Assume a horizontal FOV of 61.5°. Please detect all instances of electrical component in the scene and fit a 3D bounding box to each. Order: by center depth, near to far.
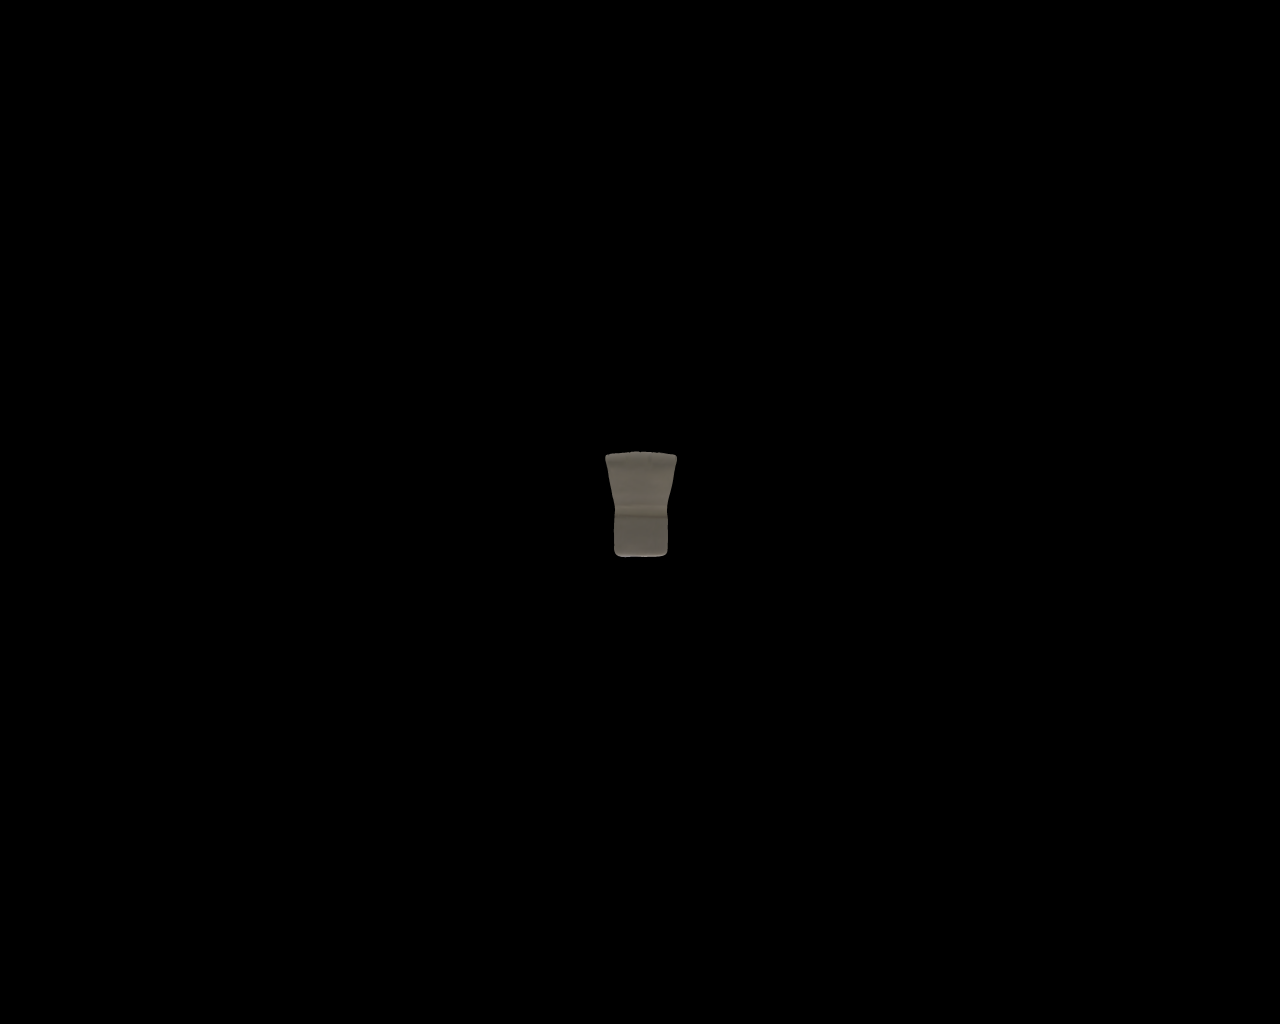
[{"bbox_3d":[0.001,-0.003,0.650,0.044,0.065,0.044,0,0,0],"label":"electrical component"}]
